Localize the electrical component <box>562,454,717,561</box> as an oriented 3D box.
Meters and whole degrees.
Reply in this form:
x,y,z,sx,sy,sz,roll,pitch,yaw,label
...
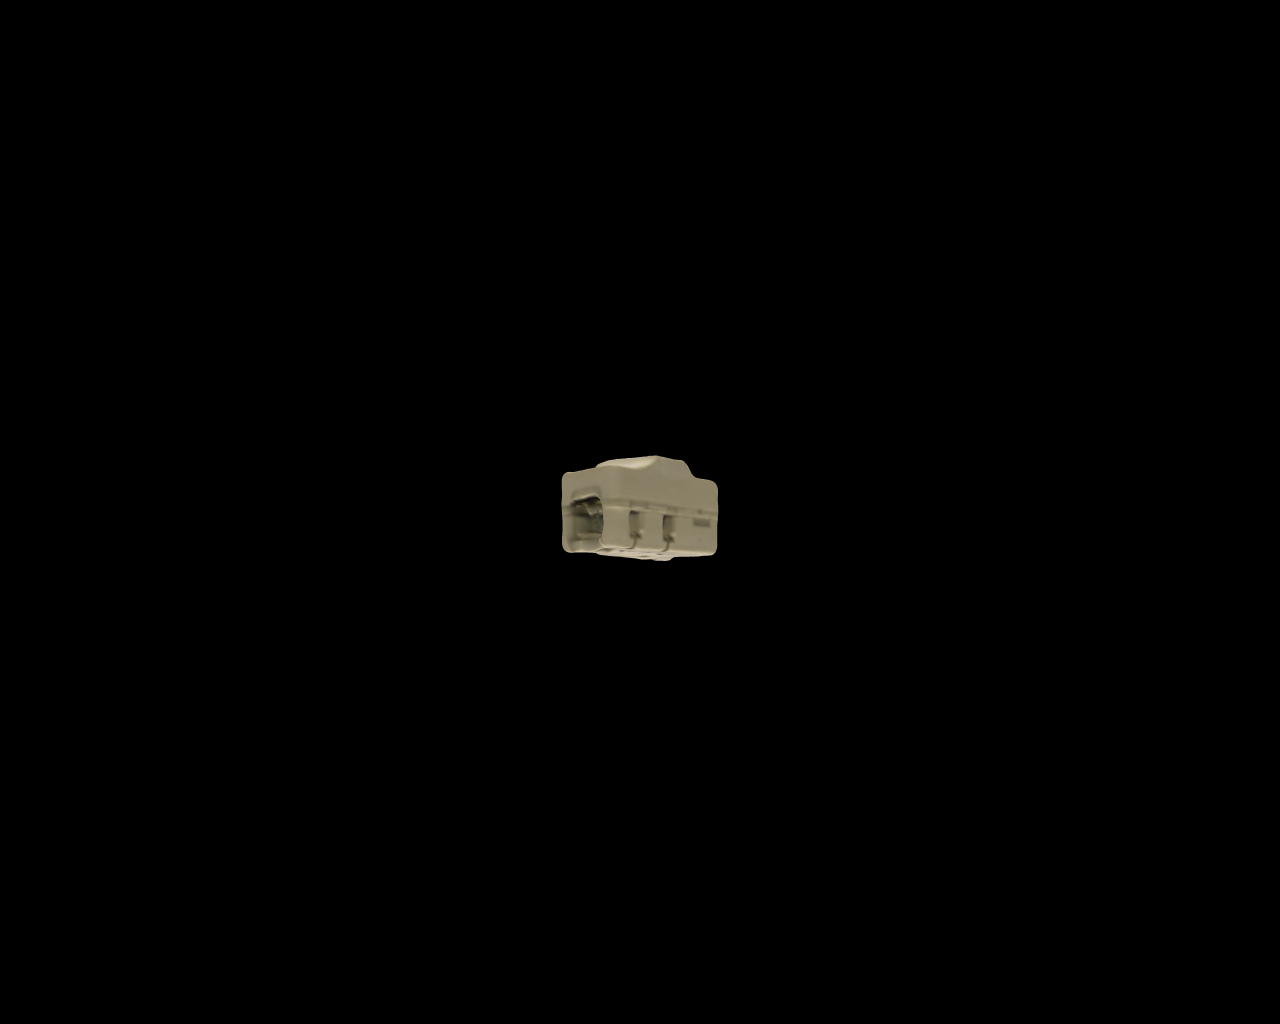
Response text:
x,y,z,sx,sy,sz,roll,pitch,yaw,label
0.001,-0.003,0.650,0.089,0.055,0.050,8,-11,-43,electrical component
